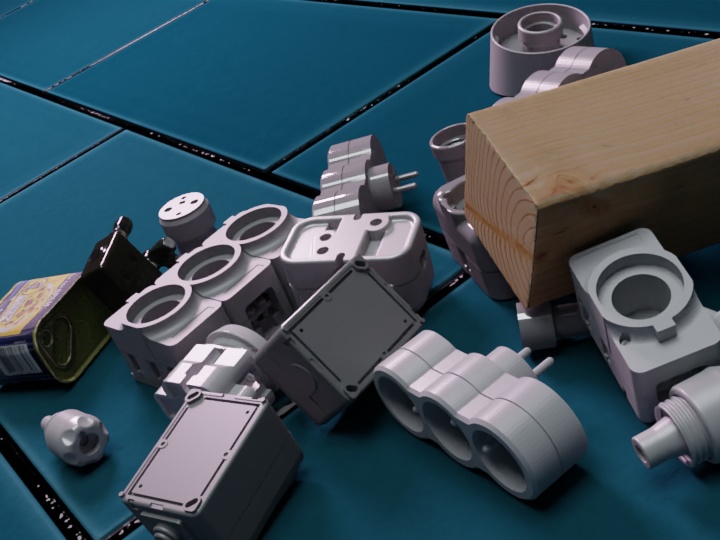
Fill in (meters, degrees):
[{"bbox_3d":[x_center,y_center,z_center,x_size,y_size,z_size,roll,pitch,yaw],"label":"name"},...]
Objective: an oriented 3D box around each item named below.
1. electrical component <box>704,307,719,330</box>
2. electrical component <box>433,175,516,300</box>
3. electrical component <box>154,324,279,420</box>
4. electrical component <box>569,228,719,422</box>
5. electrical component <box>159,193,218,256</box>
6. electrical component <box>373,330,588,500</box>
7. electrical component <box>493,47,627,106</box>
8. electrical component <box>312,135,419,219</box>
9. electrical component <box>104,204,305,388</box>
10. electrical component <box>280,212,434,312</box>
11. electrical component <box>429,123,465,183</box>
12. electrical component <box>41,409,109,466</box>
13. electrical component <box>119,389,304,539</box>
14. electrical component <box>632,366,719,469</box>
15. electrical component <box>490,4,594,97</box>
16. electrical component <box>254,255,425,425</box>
[{"bbox_3d":[0.207,0.034,0.580,0.035,0.035,0.061,-33,28,-18],"label":"electrical component"},{"bbox_3d":[0.091,-0.030,0.740,0.054,0.059,0.095,-26,29,-5],"label":"electrical component"},{"bbox_3d":[-0.086,0.073,0.697,0.078,0.058,0.057,3,41,38],"label":"electrical component"},{"bbox_3d":[0.154,0.026,0.584,0.050,0.055,0.089,-22,46,2],"label":"electrical component"},{"bbox_3d":[-0.140,-0.031,0.907,0.045,0.055,0.045,-16,31,10],"label":"electrical component"},{"bbox_3d":[0.075,0.068,0.597,0.074,0.052,0.138,-36,31,-21],"label":"electrical component"},{"bbox_3d":[0.170,-0.130,0.858,0.138,0.052,0.074,-38,33,-25],"label":"electrical component"},{"bbox_3d":[0.011,-0.063,0.857,0.074,0.052,0.138,-13,31,16],"label":"electrical component"},{"bbox_3d":[-0.100,0.019,0.790,0.089,0.061,0.150,11,43,45],"label":"electrical component"},{"bbox_3d":[0.000,0.000,0.747,0.095,0.059,0.053,-2,38,21],"label":"electrical component"},{"bbox_3d":[0.081,-0.088,0.855,0.040,0.046,0.040,-17,30,10],"label":"electrical component"},{"bbox_3d":[-0.199,0.112,0.735,0.061,0.035,0.035,10,43,47],"label":"electrical component"},{"bbox_3d":[-0.084,0.124,0.613,0.062,0.061,0.096,2,45,36],"label":"electrical component"},{"bbox_3d":[0.165,0.076,0.530,0.062,0.043,0.043,-27,29,-4],"label":"electrical component"},{"bbox_3d":[0.166,-0.200,0.987,0.099,0.064,0.099,-7,41,6],"label":"electrical component"},{"bbox_3d":[-0.011,0.042,0.675,0.096,0.061,0.061,-44,-1,-36],"label":"electrical component"}]
